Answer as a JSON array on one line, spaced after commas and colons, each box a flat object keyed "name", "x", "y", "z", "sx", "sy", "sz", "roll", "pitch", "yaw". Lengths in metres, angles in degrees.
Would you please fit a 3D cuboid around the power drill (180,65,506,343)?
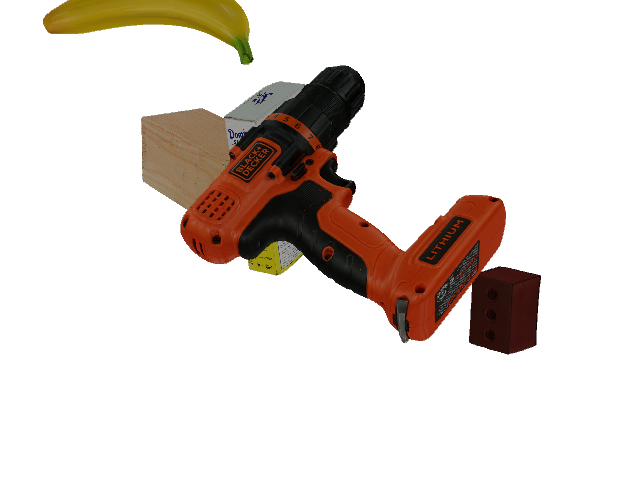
[{"name": "power drill", "x": 0.026, "y": -0.029, "z": 0.719, "sx": 0.188, "sy": 0.184, "sz": 0.057, "roll": 27, "pitch": -26, "yaw": 26}]

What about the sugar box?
[{"name": "sugar box", "x": -0.045, "y": -0.062, "z": 1.077, "sx": 0.048, "sy": 0.176, "sz": 0.093, "roll": 10, "pitch": 34, "yaw": 31}]

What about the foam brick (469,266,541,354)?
[{"name": "foam brick", "x": 0.190, "y": 0.072, "z": 1.103, "sx": 0.053, "sy": 0.078, "sz": 0.051, "roll": 14, "pitch": 19, "yaw": 43}]

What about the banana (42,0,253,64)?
[{"name": "banana", "x": -0.142, "y": -0.197, "z": 0.926, "sx": 0.198, "sy": 0.037, "sz": 0.069, "roll": 10, "pitch": 48, "yaw": 15}]

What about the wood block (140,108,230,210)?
[{"name": "wood block", "x": -0.129, "y": -0.088, "z": 1.279, "sx": 0.090, "sy": 0.090, "sz": 0.206, "roll": -13, "pitch": 26, "yaw": -33}]
